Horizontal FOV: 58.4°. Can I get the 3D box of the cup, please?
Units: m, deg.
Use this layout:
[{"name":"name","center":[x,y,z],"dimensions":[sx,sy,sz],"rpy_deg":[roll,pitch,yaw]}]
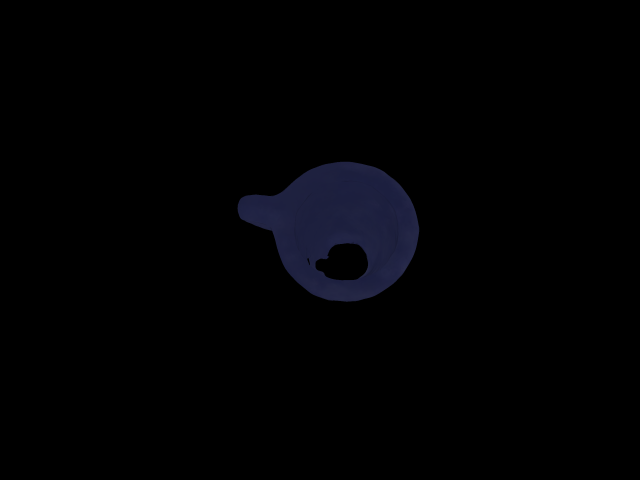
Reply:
[{"name":"cup","center":[0.004,0.001,0.400],"dimensions":[0.117,0.095,0.092],"rpy_deg":[13,74,4]}]
